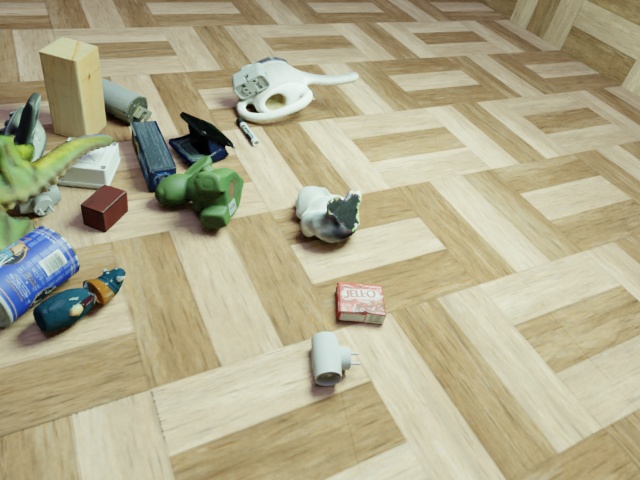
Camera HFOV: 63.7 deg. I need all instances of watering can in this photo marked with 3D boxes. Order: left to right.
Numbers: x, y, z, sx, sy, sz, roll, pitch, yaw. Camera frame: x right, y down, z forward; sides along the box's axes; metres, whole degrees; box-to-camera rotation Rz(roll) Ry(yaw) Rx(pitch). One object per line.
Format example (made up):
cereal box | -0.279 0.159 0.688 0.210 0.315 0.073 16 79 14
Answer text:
watering can | -0.083 -0.441 1.462 0.349 0.229 0.101 -25 -37 -11

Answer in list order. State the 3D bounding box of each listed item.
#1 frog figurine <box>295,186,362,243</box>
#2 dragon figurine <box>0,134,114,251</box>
frog figurine | 0.003 -0.056 1.108 0.159 0.121 0.140 0 35 44
dragon figurine | -0.557 -0.072 0.943 0.413 0.244 0.121 -15 -6 -35
